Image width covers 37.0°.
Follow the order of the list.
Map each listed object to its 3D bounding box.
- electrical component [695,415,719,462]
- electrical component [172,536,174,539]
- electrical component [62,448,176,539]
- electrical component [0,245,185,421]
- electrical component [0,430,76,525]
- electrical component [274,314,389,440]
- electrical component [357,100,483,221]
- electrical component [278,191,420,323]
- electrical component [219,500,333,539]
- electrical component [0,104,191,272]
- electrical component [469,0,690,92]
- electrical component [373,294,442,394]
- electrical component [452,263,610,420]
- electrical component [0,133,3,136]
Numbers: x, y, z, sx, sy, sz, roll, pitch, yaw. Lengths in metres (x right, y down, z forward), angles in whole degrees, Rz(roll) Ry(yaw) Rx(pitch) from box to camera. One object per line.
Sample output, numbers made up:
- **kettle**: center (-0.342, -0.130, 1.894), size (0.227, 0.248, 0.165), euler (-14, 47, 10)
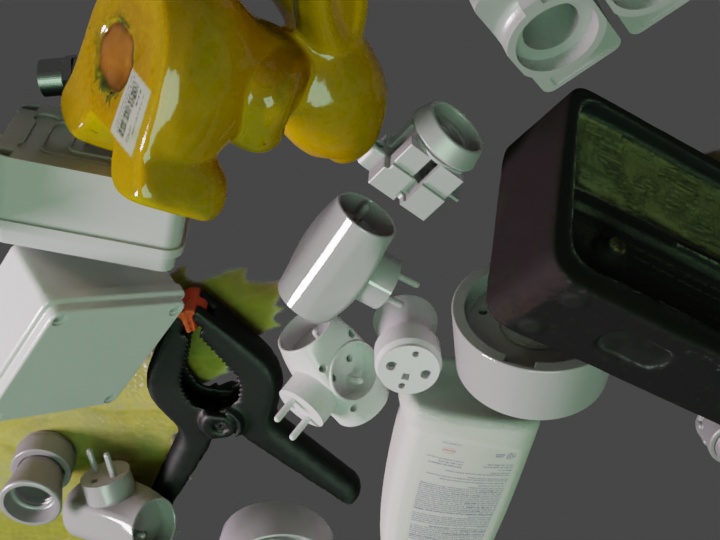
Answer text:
- **electrical component**: center (0.270, 0.123, 0.767), size (0.048, 0.062, 0.048), euler (0, 124, 0)
- **electrical component**: center (-0.178, 0.217, 0.836), size (0.055, 0.045, 0.045), euler (-14, 123, 8)
- **electrical component**: center (-0.182, 0.166, 0.788), size (0.077, 0.043, 0.079), euler (3, 115, 36)
- **electrical component**: center (-0.184, 0.037, 0.677), size (0.109, 0.056, 0.108), euler (-3, 139, -53)
- **electrical component**: center (-0.234, 0.151, 0.785), size (0.045, 0.055, 0.045), euler (0, 124, 0)
- **electrical component**: center (-0.028, 0.079, 0.729), size (0.044, 0.079, 0.077), euler (6, 139, 50)
- **electrical component**: center (0.040, -0.068, 0.647), size (0.066, 0.048, 0.055), euler (33, 125, -21)
- **electrical component**: center (0.000, 0.000, 0.693), size (0.079, 0.043, 0.077), euler (27, 120, -18)
- **electrical component**: center (-0.067, 0.230, 0.834), size (0.099, 0.064, 0.099), euler (0, 124, 0)
- **electrical component**: center (-0.155, -0.049, 0.638), size (0.113, 0.078, 0.057), euler (11, 121, -8)
- **electrical component**: center (0.088, -0.174, 0.523), size (0.105, 0.060, 0.186), euler (-33, 143, 20)
- **electrical component**: center (0.031, 0.050, 0.719), size (0.045, 0.055, 0.045), euler (0, 124, 0)
- **electrical component**: center (0.112, 0.048, 0.691), size (0.108, 0.108, 0.060), euler (-1, 130, 0)
- **electrical component**: center (-0.247, -0.057, 0.605), size (0.079, 0.121, 0.063), euler (20, 119, -13)
